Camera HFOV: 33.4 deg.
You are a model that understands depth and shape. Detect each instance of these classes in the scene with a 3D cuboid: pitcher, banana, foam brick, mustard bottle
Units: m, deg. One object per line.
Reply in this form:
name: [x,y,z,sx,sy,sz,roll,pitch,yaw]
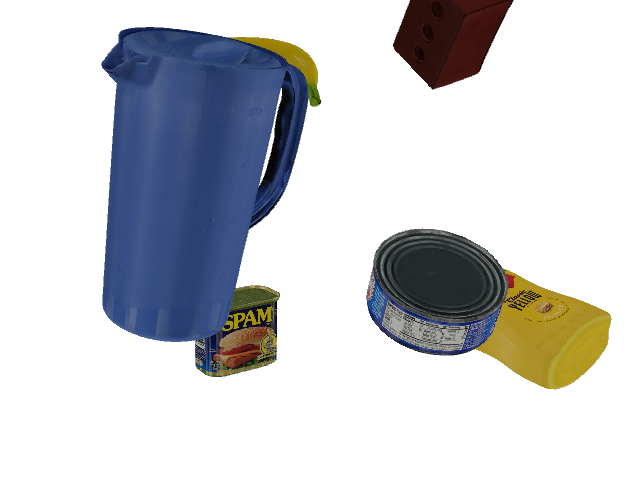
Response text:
pitcher: [-0.103,-0.046,0.877,0.149,0.243,0.145,12,20,2]
banana: [-0.082,-0.179,1.081,0.198,0.037,0.069,10,44,20]
foam brick: [0.097,-0.161,0.791,0.051,0.053,0.078,-25,-27,-30]
mustard bottle: [0.150,0.060,0.941,0.192,0.058,0.096,25,40,38]

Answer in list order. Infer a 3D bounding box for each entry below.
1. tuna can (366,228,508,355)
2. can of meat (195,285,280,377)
tuna can: [0.073,0.032,0.675,0.086,0.034,0.086,6,39,-5]
can of meat: [-0.098,0.105,1.238,0.101,0.084,0.058,-10,18,-35]
